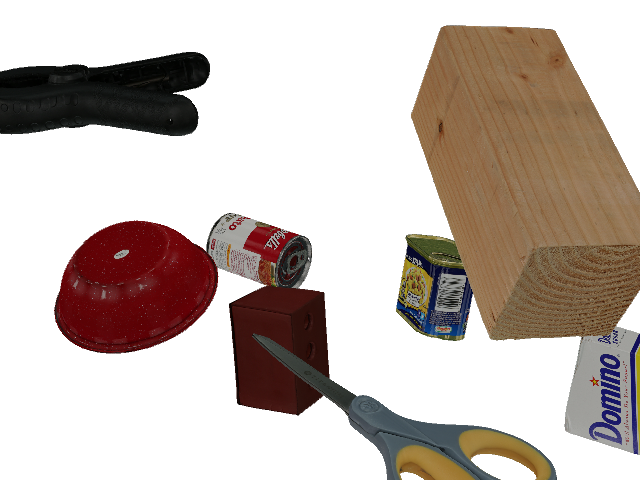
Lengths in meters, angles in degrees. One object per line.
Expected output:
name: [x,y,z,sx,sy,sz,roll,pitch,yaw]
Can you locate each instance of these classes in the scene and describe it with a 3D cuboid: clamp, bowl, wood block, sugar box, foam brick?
clamp: [-0.151,-0.096,0.690,0.171,0.039,0.120,3,20,7]
bowl: [-0.181,0.031,1.011,0.162,0.055,0.162,-7,40,6]
wood block: [0.135,-0.044,0.712,0.090,0.206,0.091,-1,-41,-15]
sugar box: [0.290,0.134,0.853,0.176,0.093,0.048,13,26,20]
foam brick: [-0.028,0.077,0.766,0.051,0.078,0.052,4,17,28]

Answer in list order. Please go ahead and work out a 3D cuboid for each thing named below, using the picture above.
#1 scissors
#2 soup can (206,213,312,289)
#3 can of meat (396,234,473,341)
scissors: [0.046,0.094,0.570,0.096,0.016,0.202,-7,29,-26]
soup can: [-0.070,0.013,1.211,0.102,0.068,0.068,19,10,30]
can of meat: [0.120,0.048,1.104,0.057,0.084,0.102,5,14,-17]
